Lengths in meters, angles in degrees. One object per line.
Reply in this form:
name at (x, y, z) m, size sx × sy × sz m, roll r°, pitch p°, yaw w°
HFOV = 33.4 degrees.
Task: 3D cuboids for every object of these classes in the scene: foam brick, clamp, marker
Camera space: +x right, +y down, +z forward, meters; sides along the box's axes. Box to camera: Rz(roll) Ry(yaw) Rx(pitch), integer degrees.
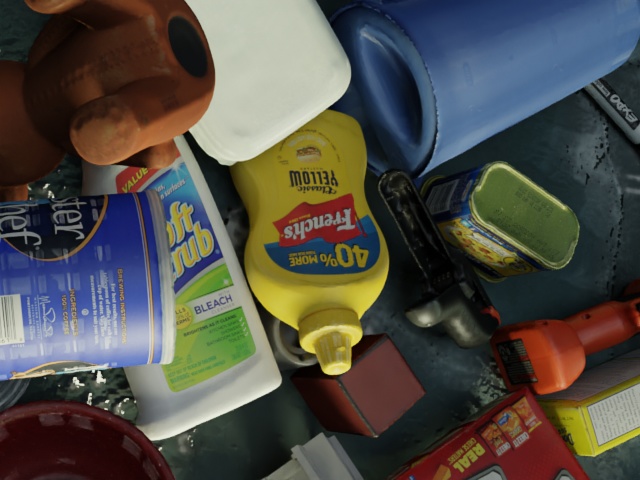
foam brick at (0.025, 0.102, 0.750) m, size 0.053 × 0.078 × 0.051 m, roll -38°, pitch 101°, yaw -23°
clamp at (0.088, 0.022, 0.774) m, size 0.171 × 0.039 × 0.120 m, roll 37°, pitch 41°, yaw -61°
marker at (0.258, -0.110, 0.922) m, size 0.121 × 0.020 × 0.020 m, roll 45°, pitch 67°, yaw -14°

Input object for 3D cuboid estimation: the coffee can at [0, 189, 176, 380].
coffee can at (-0.159, 0.027, 0.606) m, size 0.140 × 0.103 × 0.103 m, roll -5°, pitch 85°, yaw -15°

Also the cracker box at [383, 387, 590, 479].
cracker box at (0.137, 0.239, 0.758) m, size 0.163 × 0.072 × 0.214 m, roll -29°, pitch 81°, yaw -31°

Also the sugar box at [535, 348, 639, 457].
sugar box at (0.246, 0.121, 0.843) m, size 0.176 × 0.093 × 0.048 m, roll -15°, pitch 89°, yaw -26°

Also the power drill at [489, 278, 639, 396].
power drill at (0.237, 0.061, 0.808) m, size 0.187 × 0.185 × 0.057 m, roll -17°, pitch 82°, yaw -17°

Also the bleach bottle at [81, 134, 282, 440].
bleach bottle at (-0.115, -0.003, 0.708) m, size 0.102 × 0.068 × 0.251 m, roll -22°, pitch 90°, yaw -26°

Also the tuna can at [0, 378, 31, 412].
tuna can at (-0.222, 0.072, 0.661) m, size 0.086 × 0.034 × 0.086 m, roll 4°, pitch 81°, yaw -25°

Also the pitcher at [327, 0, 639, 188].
pitcher at (0.126, -0.154, 0.803) m, size 0.242 × 0.149 × 0.145 m, roll -26°, pitch 73°, yaw -30°

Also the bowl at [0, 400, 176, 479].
bowl at (-0.162, 0.182, 0.646) m, size 0.162 × 0.055 × 0.162 m, roll 2°, pitch 68°, yaw -6°

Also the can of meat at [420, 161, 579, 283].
can of meat at (0.134, -0.013, 0.814) m, size 0.102 × 0.084 × 0.057 m, roll 32°, pitch 71°, yaw -18°

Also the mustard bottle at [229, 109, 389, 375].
mustard bottle at (-0.005, 0.001, 0.721) m, size 0.096 × 0.058 × 0.191 m, roll -1°, pitch 59°, yaw -17°
